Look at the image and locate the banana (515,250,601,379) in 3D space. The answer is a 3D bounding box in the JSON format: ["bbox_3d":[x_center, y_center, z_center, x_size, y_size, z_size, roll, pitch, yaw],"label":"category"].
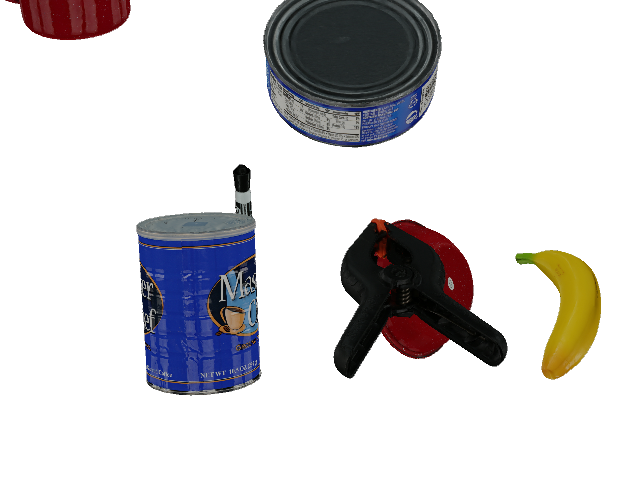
[{"bbox_3d":[0.232,0.061,1.007,0.070,0.037,0.197,-28,25,17],"label":"banana"}]

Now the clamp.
[{"bbox_3d":[0.069,0.041,0.786,0.120,0.039,0.171,6,36,-4],"label":"clamp"}]

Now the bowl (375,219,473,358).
[{"bbox_3d":[0.125,0.052,1.211,0.055,0.162,0.161,-11,-8,42],"label":"bowl"}]

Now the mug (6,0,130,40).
[{"bbox_3d":[-0.197,-0.201,0.790,0.117,0.081,0.093,1,36,1],"label":"mug"}]

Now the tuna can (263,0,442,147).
[{"bbox_3d":[0.015,-0.087,0.524,0.086,0.086,0.034,0,-35,0],"label":"tuna can"}]

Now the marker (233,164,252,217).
[{"bbox_3d":[-0.084,-0.029,1.167,0.020,0.121,0.020,0,35,0],"label":"marker"}]

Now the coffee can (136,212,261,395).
[{"bbox_3d":[-0.105,0.052,0.934,0.103,0.140,0.103,-2,11,0],"label":"coffee can"}]
